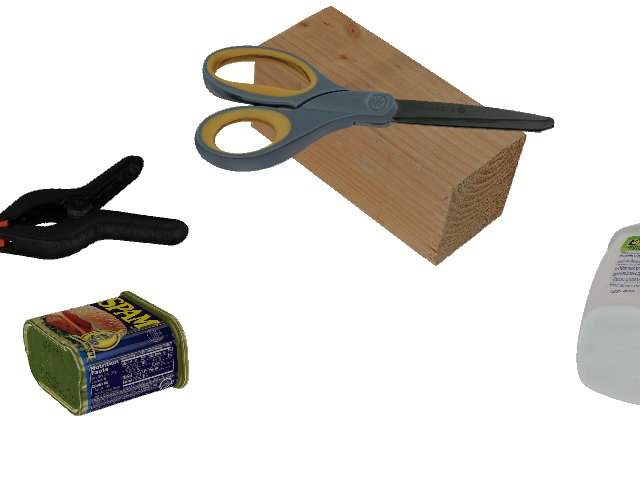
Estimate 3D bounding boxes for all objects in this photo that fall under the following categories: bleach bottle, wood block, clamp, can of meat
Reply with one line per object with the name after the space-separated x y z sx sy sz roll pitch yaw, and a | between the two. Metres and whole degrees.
0.245 0.035 0.747 0.103 0.068 0.250 9 20 19 | bleach bottle
0.048 -0.087 0.850 0.206 0.091 0.090 39 55 25 | wood block
-0.216 -0.029 0.968 0.171 0.039 0.120 -7 38 -21 | clamp
-0.158 0.081 0.778 0.083 0.057 0.102 -14 22 -35 | can of meat

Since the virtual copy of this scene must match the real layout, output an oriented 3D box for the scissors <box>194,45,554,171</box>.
0.018 -0.061 0.590 0.202 0.096 0.016 19 -31 17 | scissors
